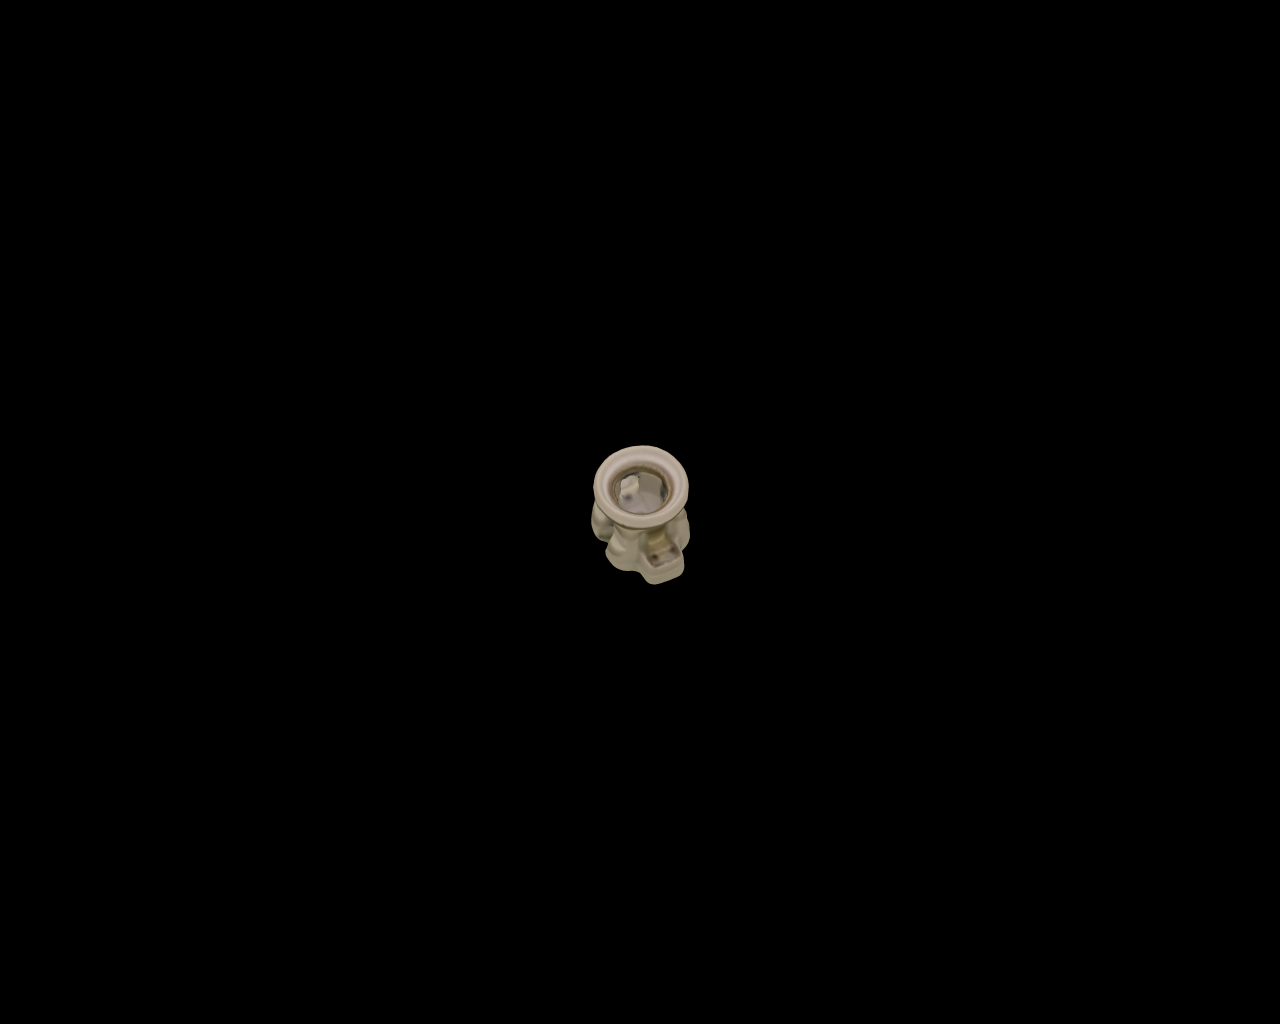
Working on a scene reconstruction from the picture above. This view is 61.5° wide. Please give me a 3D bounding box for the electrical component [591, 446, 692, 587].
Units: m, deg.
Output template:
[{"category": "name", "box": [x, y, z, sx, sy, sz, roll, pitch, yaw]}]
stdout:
[{"category": "electrical component", "box": [0.001, -0.003, 0.650, 0.058, 0.078, 0.056, -21, -32, -14]}]
